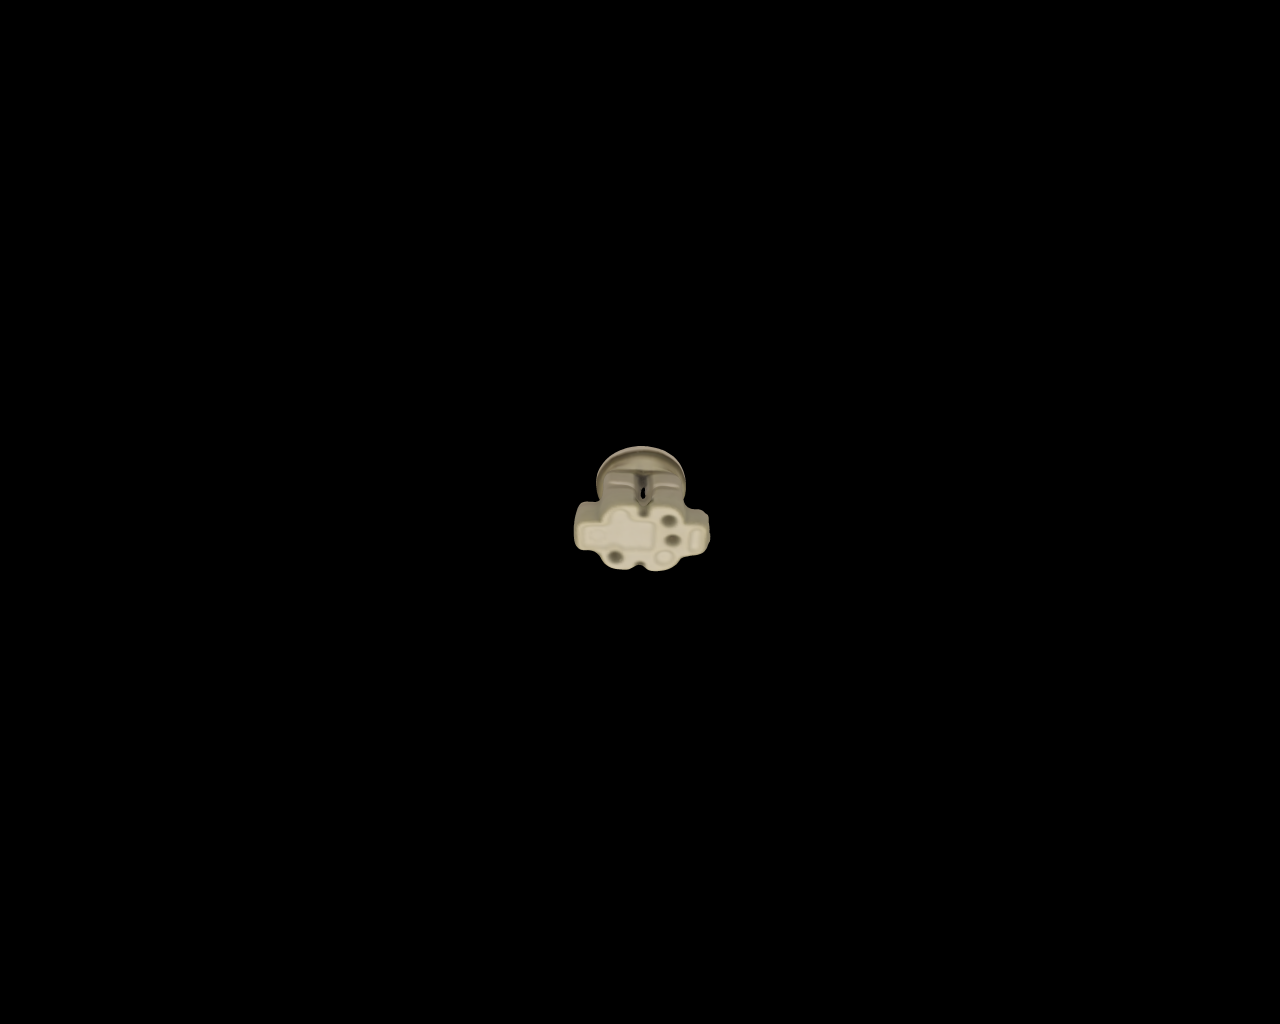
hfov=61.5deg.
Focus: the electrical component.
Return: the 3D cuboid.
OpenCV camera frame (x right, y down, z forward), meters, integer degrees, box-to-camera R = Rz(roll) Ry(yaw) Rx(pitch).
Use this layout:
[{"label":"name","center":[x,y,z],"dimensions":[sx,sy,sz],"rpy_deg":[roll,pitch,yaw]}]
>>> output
[{"label":"electrical component","center":[0.001,-0.003,0.650],"dimensions":[0.078,0.057,0.057],"rpy_deg":[2,40,-2]}]
